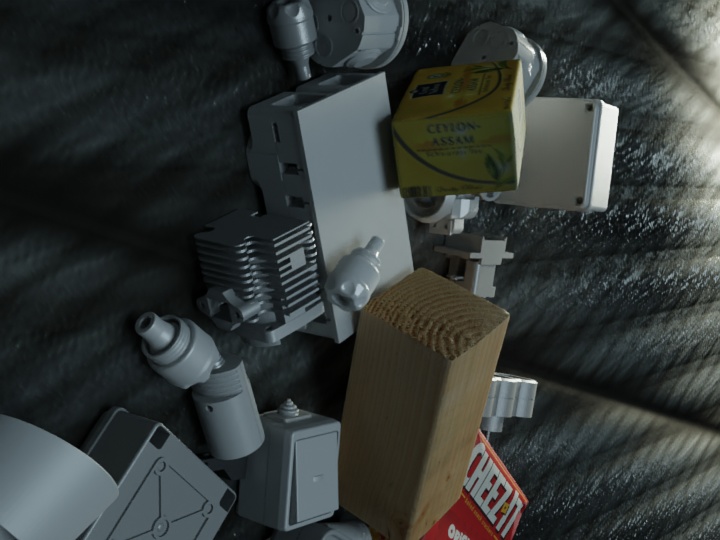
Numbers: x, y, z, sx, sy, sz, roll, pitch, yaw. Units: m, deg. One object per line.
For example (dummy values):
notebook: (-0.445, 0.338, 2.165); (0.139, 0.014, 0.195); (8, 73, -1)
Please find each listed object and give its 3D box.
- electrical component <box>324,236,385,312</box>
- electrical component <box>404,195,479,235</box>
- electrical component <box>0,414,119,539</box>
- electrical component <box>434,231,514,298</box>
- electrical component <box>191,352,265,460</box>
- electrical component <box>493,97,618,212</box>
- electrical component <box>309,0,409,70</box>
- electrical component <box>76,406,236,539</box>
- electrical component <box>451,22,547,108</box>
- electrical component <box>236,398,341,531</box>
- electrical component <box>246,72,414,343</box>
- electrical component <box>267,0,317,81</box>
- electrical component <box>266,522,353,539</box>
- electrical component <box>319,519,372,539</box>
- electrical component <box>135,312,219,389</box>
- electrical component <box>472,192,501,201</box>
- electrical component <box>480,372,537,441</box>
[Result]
electrical component: (0.000, 0.000, 0.809); (0.061, 0.035, 0.035); (-58, 137, -30)
electrical component: (0.071, -0.071, 0.969); (0.057, 0.058, 0.078); (-5, 101, -54)
electrical component: (-0.199, 0.125, 0.628); (0.064, 0.099, 0.099); (-52, 134, -24)
electrical component: (0.109, -0.005, 1.046); (0.081, 0.042, 0.063); (-1, 102, -52)
electrical component: (-0.101, 0.094, 0.793); (0.043, 0.043, 0.081); (-37, 125, -42)
electrical component: (0.194, -0.116, 1.077); (0.056, 0.109, 0.108); (0, 98, -55)
electrical component: (-0.006, -0.194, 0.827); (0.051, 0.080, 0.080); (-15, 109, -45)
electrical component: (-0.153, 0.168, 0.730); (0.108, 0.056, 0.108); (-60, 138, -25)
electrical component: (0.129, -0.187, 1.003); (0.051, 0.080, 0.080); (25, 77, -46)
electrical component: (-0.053, 0.151, 0.852); (0.062, 0.061, 0.096); (-3, 100, -52)
electrical component: (-0.022, -0.052, 0.850); (0.105, 0.060, 0.186); (-33, 122, -44)
electrical component: (-0.049, -0.173, 0.812); (0.035, 0.035, 0.061); (-40, 129, -41)
electrical component: (-0.053, 0.252, 0.874); (0.054, 0.059, 0.095); (44, 63, -47)
electrical component: (-0.019, 0.236, 0.932); (0.046, 0.040, 0.040); (15, 85, -47)
electrical component: (-0.130, 0.052, 0.746); (0.062, 0.043, 0.043); (49, 60, -44)
electrical component: (0.105, -0.094, 1.017); (0.055, 0.047, 0.055); (-14, 108, -50)
electrical component: (0.129, 0.143, 1.091); (0.138, 0.052, 0.073); (11, 89, -53)
